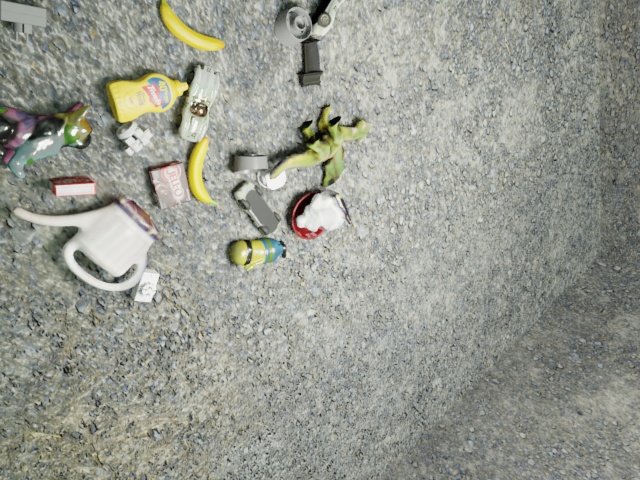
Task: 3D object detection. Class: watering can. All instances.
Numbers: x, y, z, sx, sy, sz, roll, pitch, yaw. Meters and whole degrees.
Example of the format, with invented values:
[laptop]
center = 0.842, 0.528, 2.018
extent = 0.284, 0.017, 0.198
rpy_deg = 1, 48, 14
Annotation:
[watering can]
center = -0.541, -0.019, 1.265
extent = 0.105, 0.226, 0.341
rpy_deg = 25, -23, 49

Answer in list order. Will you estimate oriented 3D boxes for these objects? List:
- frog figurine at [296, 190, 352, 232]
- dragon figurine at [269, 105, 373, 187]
[frog figurine]
center = 0.005, -0.081, 1.618
extent = 0.159, 0.126, 0.134
rpy_deg = -21, -42, 12
[dragon figurine]
center = 0.017, -0.262, 1.617
extent = 0.123, 0.415, 0.237
rpy_deg = 29, -23, 40
